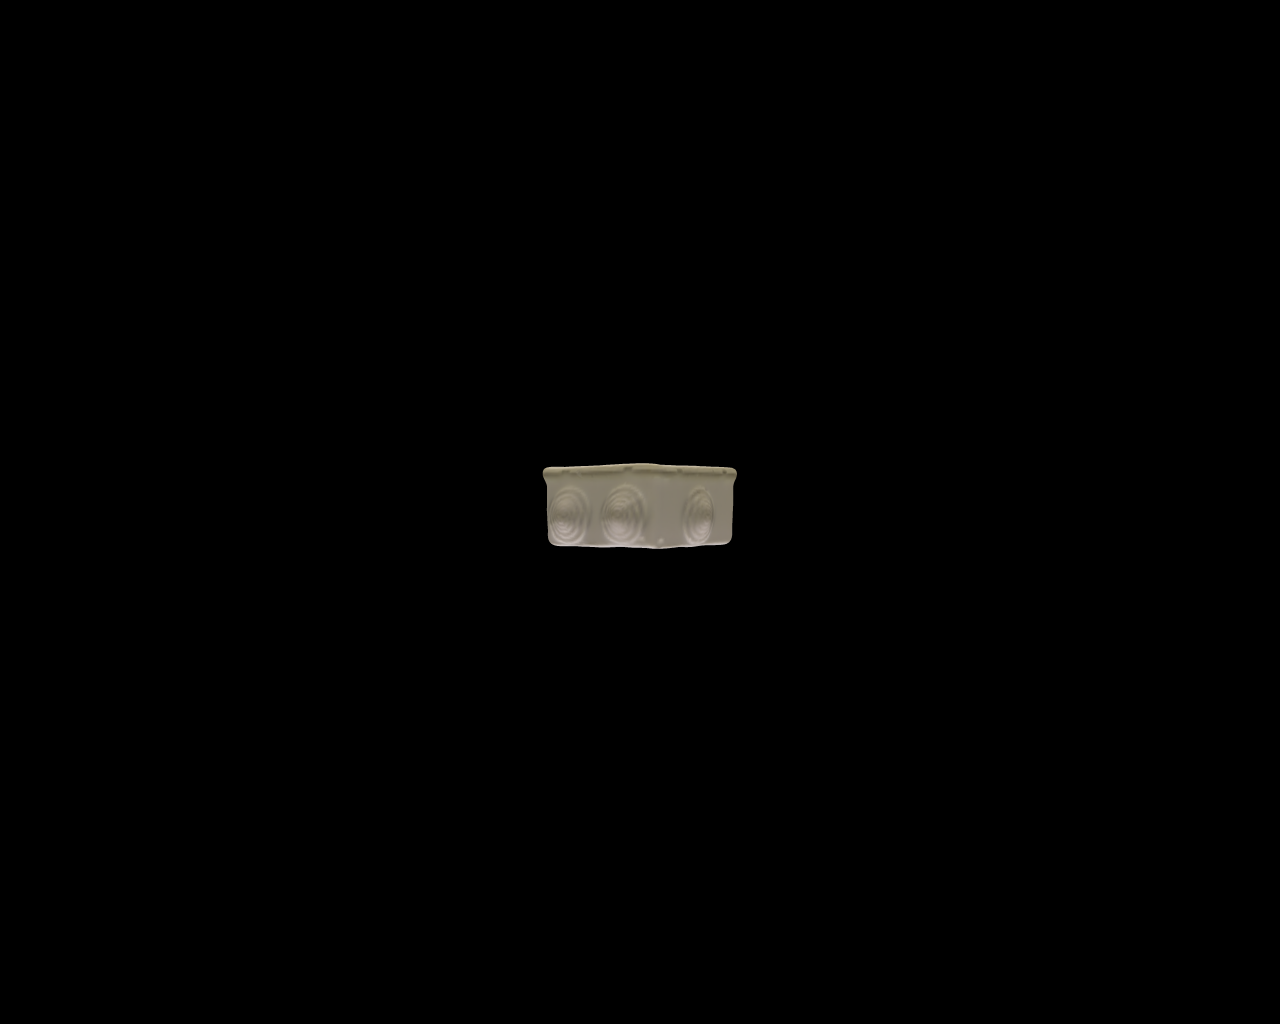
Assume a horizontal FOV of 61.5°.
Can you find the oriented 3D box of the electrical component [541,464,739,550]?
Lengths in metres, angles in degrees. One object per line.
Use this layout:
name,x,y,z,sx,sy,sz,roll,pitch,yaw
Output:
electrical component,0.001,-0.003,0.650,0.100,0.048,0.100,0,0,37
